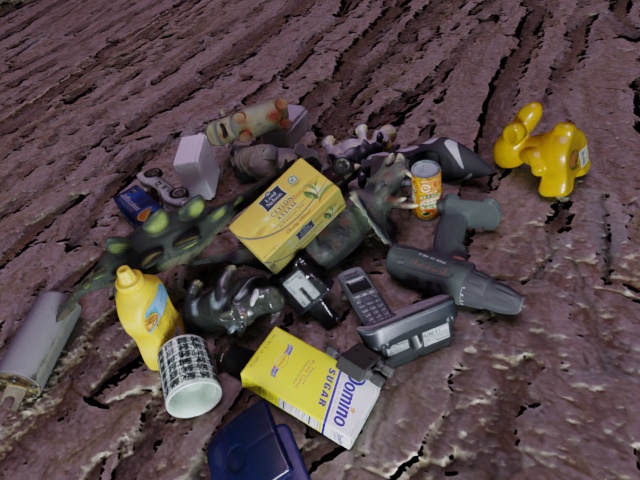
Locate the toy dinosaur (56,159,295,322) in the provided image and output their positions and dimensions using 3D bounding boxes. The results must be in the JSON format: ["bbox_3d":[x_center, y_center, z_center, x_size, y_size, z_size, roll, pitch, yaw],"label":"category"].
[{"bbox_3d":[-0.247,-0.004,0.924,0.471,0.105,0.198,-36,3,-14],"label":"toy dinosaur"}]

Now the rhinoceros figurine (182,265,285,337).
[{"bbox_3d":[-0.143,0.102,0.858,0.190,0.073,0.112,-16,38,26],"label":"rhinoceros figurine"}]

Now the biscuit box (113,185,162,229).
[{"bbox_3d":[-0.349,-0.041,1.103,0.063,0.059,0.203,-36,47,-23],"label":"biscuit box"}]

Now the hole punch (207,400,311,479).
[{"bbox_3d":[-0.085,0.282,0.681,0.116,0.092,0.142,-25,48,-9],"label":"hole punch"}]

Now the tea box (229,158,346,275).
[{"bbox_3d":[-0.052,-0.039,0.881,0.098,0.068,0.169,40,82,26],"label":"tea box"}]

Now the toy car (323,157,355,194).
[{"bbox_3d":[-0.012,-0.095,1.062,0.202,0.089,0.053,-27,66,-18],"label":"toy car"}]

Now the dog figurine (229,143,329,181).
[{"bbox_3d":[-0.092,-0.165,1.161,0.172,0.121,0.191,7,15,-28],"label":"dog figurine"}]

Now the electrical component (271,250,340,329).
[{"bbox_3d":[-0.014,0.085,0.875,0.075,0.119,0.048,-45,2,17],"label":"electrical component"}]

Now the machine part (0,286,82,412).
[{"bbox_3d":[-0.467,0.170,0.893,0.079,0.079,0.243,-4,44,9],"label":"machine part"}]

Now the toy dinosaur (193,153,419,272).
[{"bbox_3d":[-0.008,-0.004,0.951,0.405,0.131,0.192,-34,45,-13],"label":"toy dinosaur"}]

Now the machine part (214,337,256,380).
[{"bbox_3d":[-0.093,0.191,0.815,0.139,0.039,0.084,12,56,21],"label":"machine part"}]

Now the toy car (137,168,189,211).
[{"bbox_3d":[-0.325,-0.090,1.140,0.056,0.073,0.202,-33,46,-26],"label":"toy car"}]

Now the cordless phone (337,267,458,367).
[{"bbox_3d":[0.113,0.094,0.839,0.147,0.088,0.184,-21,39,-8],"label":"cordless phone"}]

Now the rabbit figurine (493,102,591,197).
[{"bbox_3d":[0.400,-0.169,1.019,0.122,0.162,0.173,-48,34,-17],"label":"rabbit figurine"}]

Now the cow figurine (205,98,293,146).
[{"bbox_3d":[-0.165,-0.264,1.203,0.195,0.085,0.127,-19,21,-2],"label":"cow figurine"}]

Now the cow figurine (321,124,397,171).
[{"bbox_3d":[0.096,-0.194,1.157,0.167,0.068,0.098,-19,48,-2],"label":"cow figurine"}]

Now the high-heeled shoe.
[{"bbox_3d":[0.198,-0.133,1.062,0.249,0.086,0.145,18,53,35],"label":"high-heeled shoe"}]

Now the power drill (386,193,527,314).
[{"bbox_3d":[0.241,0.021,0.896,0.232,0.085,0.207,11,55,27],"label":"power drill"}]

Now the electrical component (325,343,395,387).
[{"bbox_3d":[0.055,0.169,0.748,0.094,0.021,0.063,27,22,22],"label":"electrical component"}]

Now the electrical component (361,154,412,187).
[{"bbox_3d":[0.130,-0.134,1.037,0.102,0.045,0.078,-4,79,13],"label":"electrical component"}]
